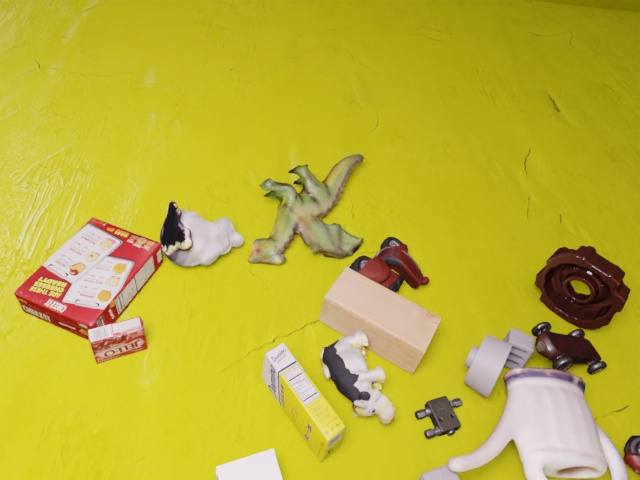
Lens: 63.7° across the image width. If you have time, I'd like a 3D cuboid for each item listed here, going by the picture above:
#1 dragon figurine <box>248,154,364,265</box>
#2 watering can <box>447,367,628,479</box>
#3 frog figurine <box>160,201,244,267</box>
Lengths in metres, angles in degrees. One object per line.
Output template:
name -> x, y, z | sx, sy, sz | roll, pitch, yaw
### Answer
dragon figurine -> 0.004, -0.060, 1.190 | 0.414, 0.120, 0.245 | -25, 72, -27
watering can -> 0.357, 0.313, 0.854 | 0.346, 0.102, 0.230 | 18, 45, -14
frog figurine -> -0.250, -0.004, 1.088 | 0.139, 0.121, 0.159 | 41, 17, 35
